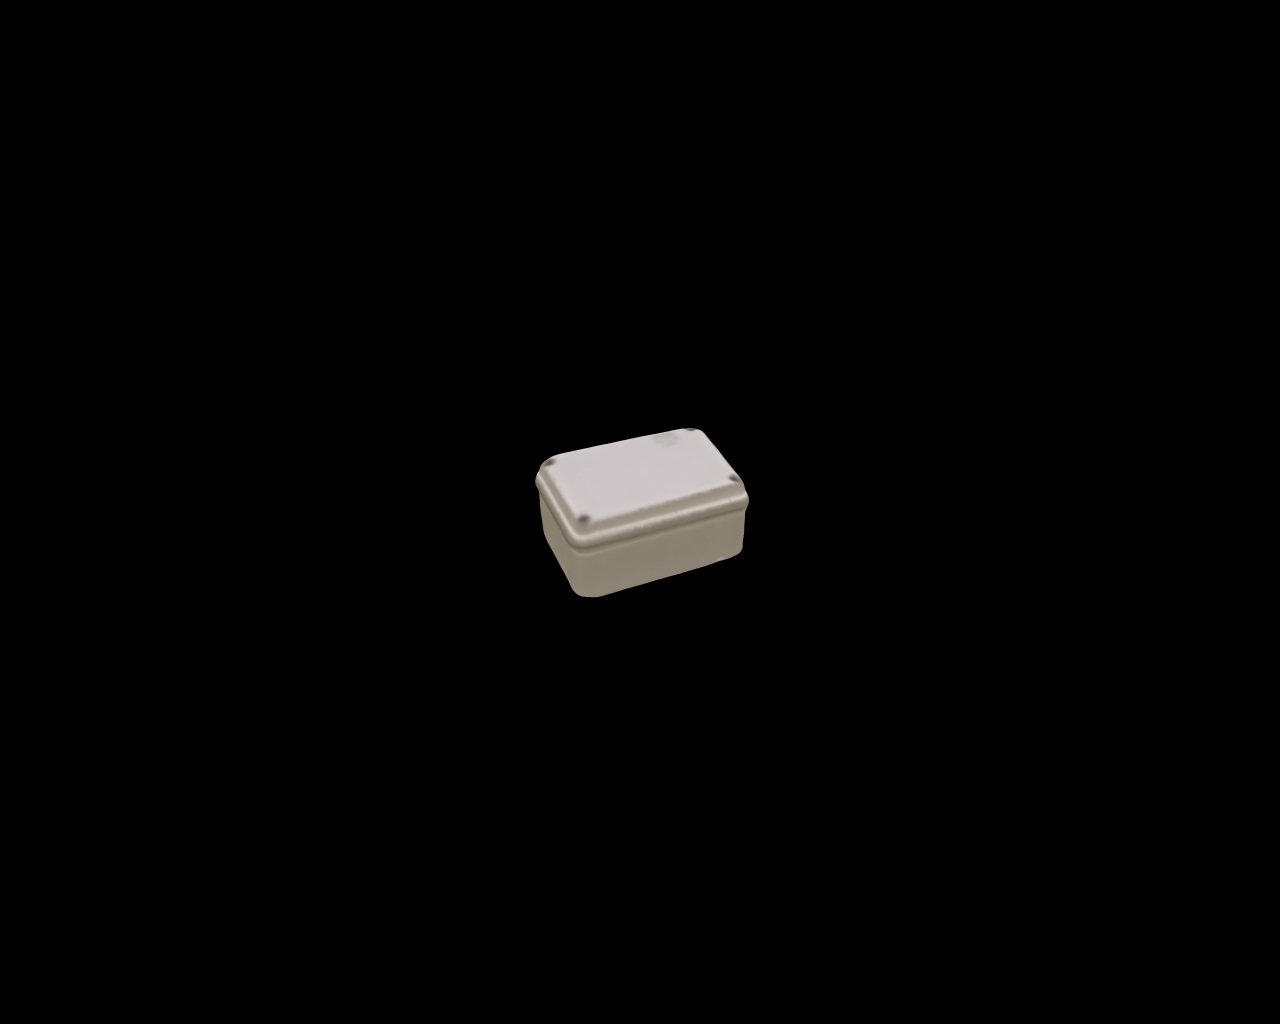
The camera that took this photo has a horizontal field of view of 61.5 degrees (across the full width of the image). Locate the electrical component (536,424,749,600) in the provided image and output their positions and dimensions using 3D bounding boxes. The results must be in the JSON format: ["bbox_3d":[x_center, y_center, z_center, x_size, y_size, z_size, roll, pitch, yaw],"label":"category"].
[{"bbox_3d":[0.001,-0.003,0.650,0.113,0.057,0.078,-14,40,-17],"label":"electrical component"}]
